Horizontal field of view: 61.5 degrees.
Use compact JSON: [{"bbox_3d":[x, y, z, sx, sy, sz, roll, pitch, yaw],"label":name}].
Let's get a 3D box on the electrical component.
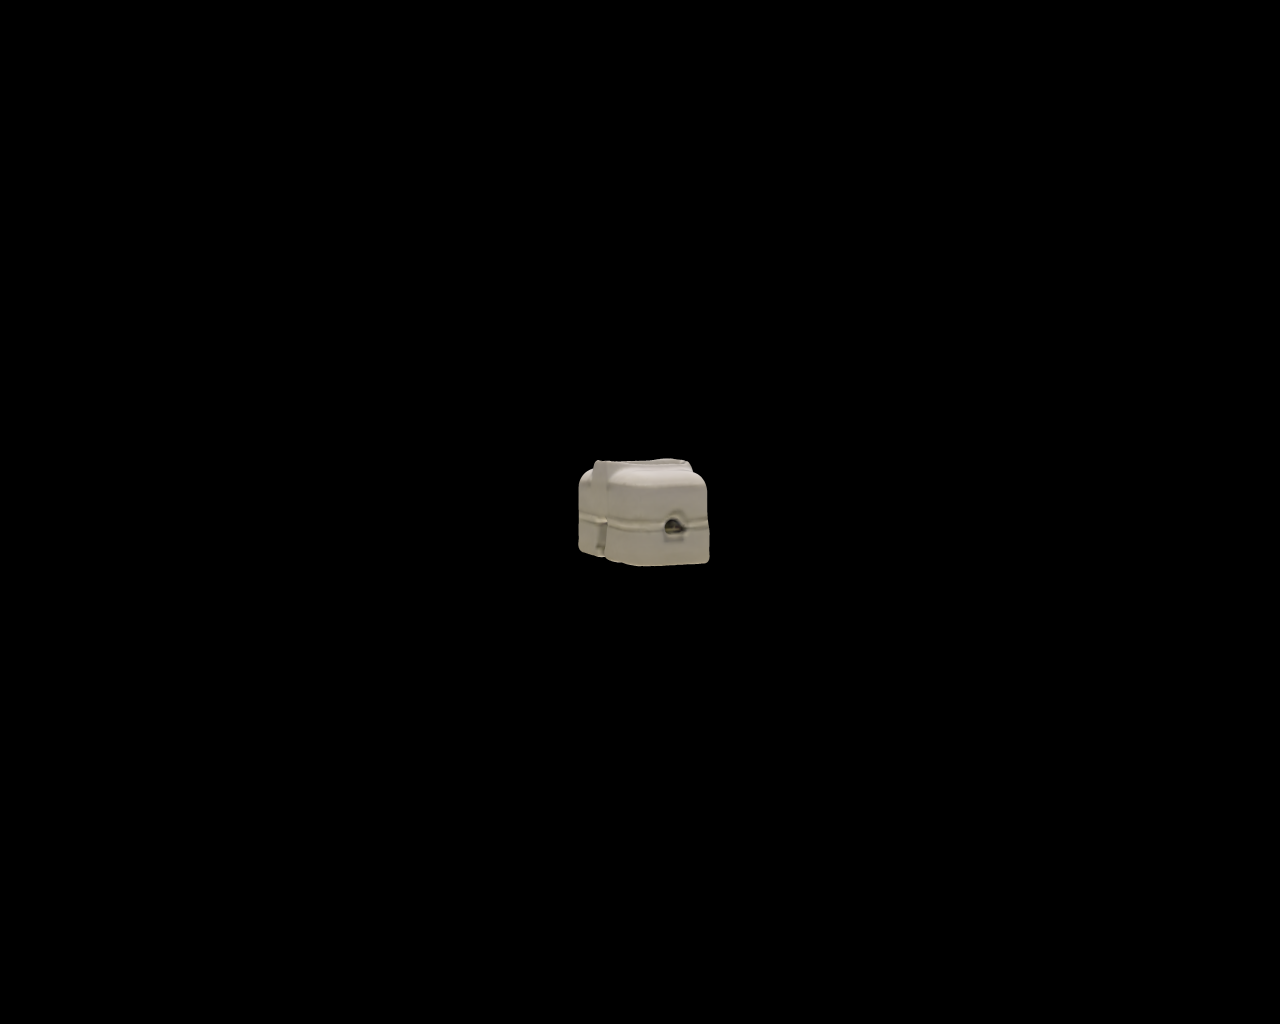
[{"bbox_3d":[0.001,-0.003,0.650,0.054,0.059,0.095,-2,5,-24],"label":"electrical component"}]
